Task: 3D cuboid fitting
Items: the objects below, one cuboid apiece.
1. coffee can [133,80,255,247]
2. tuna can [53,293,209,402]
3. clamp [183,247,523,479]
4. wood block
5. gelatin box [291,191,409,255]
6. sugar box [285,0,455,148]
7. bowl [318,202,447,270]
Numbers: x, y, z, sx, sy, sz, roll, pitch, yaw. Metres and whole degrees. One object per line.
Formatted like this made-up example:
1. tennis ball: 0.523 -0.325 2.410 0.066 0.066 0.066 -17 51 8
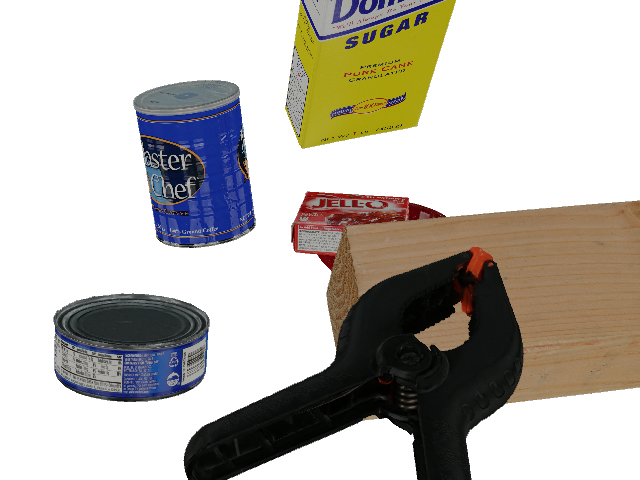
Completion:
1. coffee can: -0.122 -0.077 1.050 0.103 0.140 0.103 -5 22 2
2. tuna can: -0.105 0.059 0.597 0.086 0.034 0.086 4 15 -1
3. clamp: 0.041 0.067 0.435 0.120 0.039 0.171 32 52 22
4. wood block: 0.116 0.041 0.640 0.206 0.091 0.090 -5 -29 -11
5. gelatin box: 0.026 -0.014 0.869 0.089 0.030 0.073 4 23 7
6. sugar box: 0.033 -0.134 0.695 0.093 0.048 0.176 -13 -27 -15
7. bowl: 0.057 0.005 1.112 0.162 0.055 0.162 2 20 -1
